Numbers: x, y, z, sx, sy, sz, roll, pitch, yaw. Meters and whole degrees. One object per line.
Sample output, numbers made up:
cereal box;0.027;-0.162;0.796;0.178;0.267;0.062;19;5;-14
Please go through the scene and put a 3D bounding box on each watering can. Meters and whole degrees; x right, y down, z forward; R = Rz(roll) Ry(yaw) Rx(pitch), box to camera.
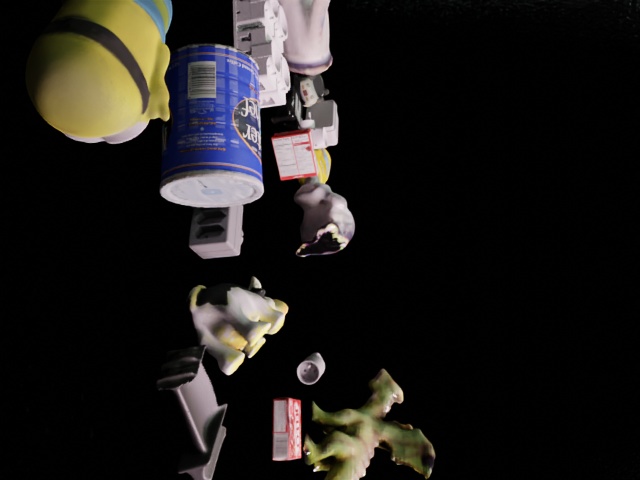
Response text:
watering can;-0.027;-0.407;0.941;0.354;0.104;0.219;-125;-159;-51

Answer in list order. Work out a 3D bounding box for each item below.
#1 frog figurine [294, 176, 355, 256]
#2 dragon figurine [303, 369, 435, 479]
frog figurine;0.003;-0.054;1.074;0.134;0.122;0.163;121;-32;-47
dragon figurine;0.099;0.404;0.991;0.419;0.242;0.120;-79;165;-61
